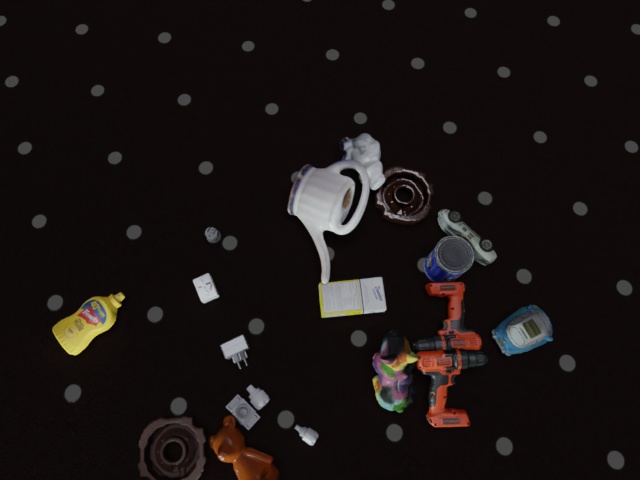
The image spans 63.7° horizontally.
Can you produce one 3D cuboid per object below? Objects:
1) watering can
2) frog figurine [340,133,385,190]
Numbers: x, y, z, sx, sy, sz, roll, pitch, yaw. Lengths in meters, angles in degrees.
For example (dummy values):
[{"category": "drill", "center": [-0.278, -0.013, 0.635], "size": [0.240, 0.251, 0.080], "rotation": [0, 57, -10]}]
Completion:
[{"category": "watering can", "center": [0.004, -0.072, 1.430], "size": [0.226, 0.349, 0.103], "rotation": [21, -4, 26]}, {"category": "frog figurine", "center": [0.143, -0.226, 1.484], "size": [0.124, 0.134, 0.161], "rotation": [-24, 51, -37]}]
